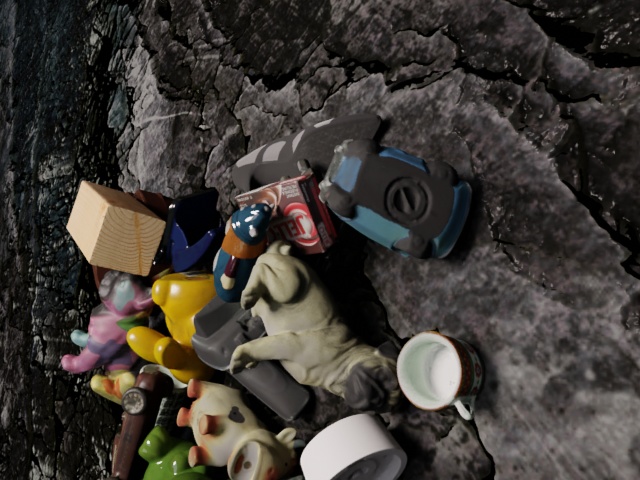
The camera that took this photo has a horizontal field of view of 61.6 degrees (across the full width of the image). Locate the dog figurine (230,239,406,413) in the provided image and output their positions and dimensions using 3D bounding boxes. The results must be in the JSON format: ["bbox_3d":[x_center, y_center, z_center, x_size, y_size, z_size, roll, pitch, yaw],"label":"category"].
[{"bbox_3d":[0.012,0.096,0.609,0.191,0.121,0.172,8,93,7],"label":"dog figurine"}]

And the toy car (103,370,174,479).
[{"bbox_3d":[-0.269,0.283,0.776,0.053,0.089,0.202,18,97,7],"label":"toy car"}]

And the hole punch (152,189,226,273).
[{"bbox_3d":[-0.173,-0.004,0.825,0.092,0.142,0.115,30,118,15],"label":"hole punch"}]

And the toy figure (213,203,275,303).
[{"bbox_3d":[-0.094,0.013,0.643,0.064,0.058,0.154,-101,24,-45],"label":"toy figure"}]

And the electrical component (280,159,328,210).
[{"bbox_3d":[-0.020,-0.056,0.684,0.063,0.021,0.094,-41,54,28],"label":"electrical component"}]

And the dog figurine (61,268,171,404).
[{"bbox_3d":[-0.307,0.147,0.888,0.219,0.191,0.108,-42,21,12],"label":"dog figurine"}]

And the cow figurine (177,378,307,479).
[{"bbox_3d":[-0.102,0.254,0.691,0.195,0.127,0.085,25,101,62],"label":"cow figurine"}]

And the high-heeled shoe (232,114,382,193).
[{"bbox_3d":[-0.024,-0.129,0.777,0.249,0.086,0.145,-25,28,16],"label":"high-heeled shoe"}]

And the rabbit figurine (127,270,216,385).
[{"bbox_3d":[-0.191,0.138,0.798,0.122,0.162,0.173,10,103,32],"label":"rabbit figurine"}]

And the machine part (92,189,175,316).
[{"bbox_3d":[-0.335,0.024,0.994,0.201,0.087,0.202,-51,48,21],"label":"machine part"}]

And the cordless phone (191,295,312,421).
[{"bbox_3d":[-0.066,0.136,0.717,0.184,0.088,0.146,36,60,15],"label":"cordless phone"}]

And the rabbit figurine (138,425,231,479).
[{"bbox_3d":[-0.170,0.334,0.689,0.121,0.159,0.170,-63,16,-18],"label":"rabbit figurine"}]

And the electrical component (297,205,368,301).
[{"bbox_3d":[-0.001,-0.002,0.706,0.115,0.058,0.134,32,100,42],"label":"electrical component"}]

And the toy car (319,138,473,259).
[{"bbox_3d":[0.077,-0.042,0.604,0.103,0.162,0.109,131,160,-81],"label":"toy car"}]

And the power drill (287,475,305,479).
[{"bbox_3d":[-0.014,0.387,0.590,0.232,0.086,0.207,-54,44,18],"label":"power drill"}]
